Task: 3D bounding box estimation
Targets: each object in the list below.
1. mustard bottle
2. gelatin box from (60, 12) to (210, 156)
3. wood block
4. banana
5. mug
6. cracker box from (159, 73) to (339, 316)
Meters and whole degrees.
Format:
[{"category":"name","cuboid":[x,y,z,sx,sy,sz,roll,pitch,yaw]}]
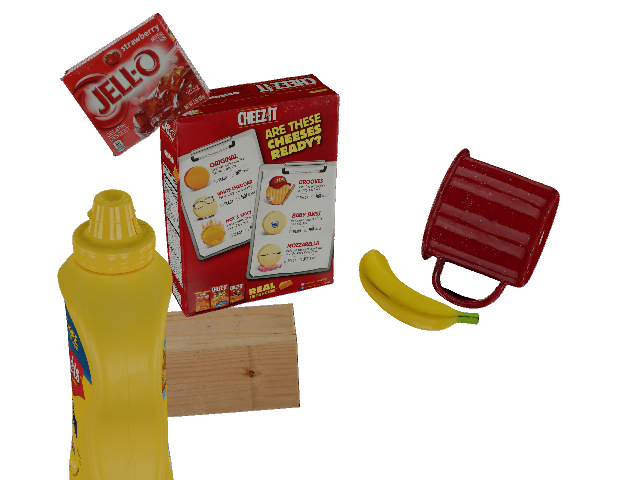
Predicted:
[{"category":"mustard bottle","cuboid":[-0.108,0.062,0.569,0.058,0.192,0.096,-3,30,-14]},{"category":"gelatin box","cuboid":[-0.140,-0.118,0.813,0.089,0.073,0.030,-31,19,6]},{"category":"wood block","cuboid":[-0.129,0.135,1.189,0.206,0.091,0.090,-3,24,-3]},{"category":"banana","cuboid":[0.087,0.057,1.178,0.069,0.037,0.198,3,20,-35]},{"category":"mug","cuboid":[0.128,-0.003,0.822,0.081,0.117,0.093,22,-8,16]},{"category":"cracker box","cuboid":[-0.070,-0.045,1.050,0.164,0.214,0.072,-12,32,-21]}]
